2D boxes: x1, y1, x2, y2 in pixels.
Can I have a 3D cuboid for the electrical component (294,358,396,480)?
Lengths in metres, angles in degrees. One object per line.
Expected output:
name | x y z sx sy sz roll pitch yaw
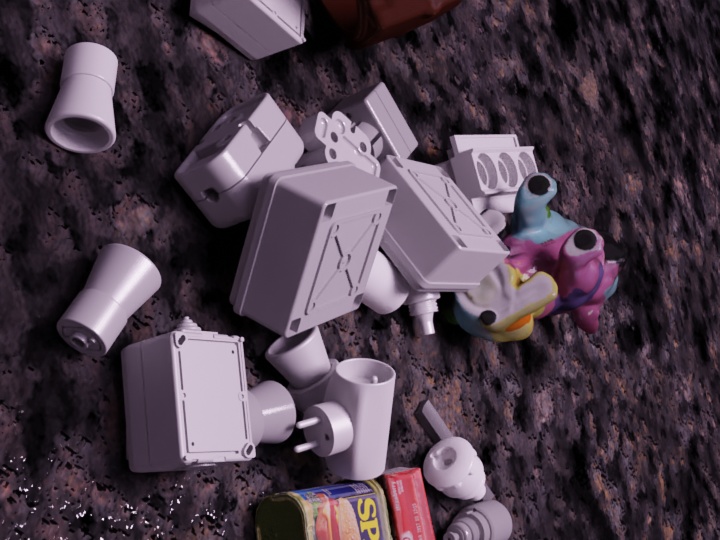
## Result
electrical component | -0.014 0.110 0.764 0.079 0.043 0.077 -11 116 -38

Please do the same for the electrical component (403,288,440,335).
electrical component | 0.054 0.027 0.946 0.035 0.035 0.061 -6 84 -53

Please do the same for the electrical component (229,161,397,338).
electrical component | -0.033 -0.018 0.786 0.109 0.056 0.108 -19 132 -58

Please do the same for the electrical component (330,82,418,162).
electrical component | 0.003 -0.111 0.924 0.065 0.047 0.076 58 39 -18

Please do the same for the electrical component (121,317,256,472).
electrical component | -0.113 0.079 0.687 0.062 0.061 0.096 9 69 -50

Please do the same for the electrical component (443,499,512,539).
electrical component | 0.098 0.222 0.919 0.078 0.040 0.040 -2 78 -52

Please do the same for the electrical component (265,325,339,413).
electrical component | -0.038 0.074 0.799 0.055 0.045 0.045 60 38 -17

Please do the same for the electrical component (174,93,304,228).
electrical component | -0.085 -0.078 0.792 0.059 0.054 0.095 54 41 -24

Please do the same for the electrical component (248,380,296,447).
electrical component | -0.078 0.101 0.737 0.055 0.045 0.045 -5 80 -52

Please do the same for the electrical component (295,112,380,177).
electrical component | -0.030 -0.088 0.863 0.078 0.057 0.058 38 49 -38

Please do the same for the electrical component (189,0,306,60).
electrical component | -0.085 -0.210 0.845 0.096 0.061 0.061 32 52 -52

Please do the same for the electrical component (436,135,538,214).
electrical component | 0.121 -0.090 1.054 0.121 0.063 0.078 -10 84 -53

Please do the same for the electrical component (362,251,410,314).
electrical component | 0.000 0.000 0.879 0.081 0.043 0.043 34 51 -40

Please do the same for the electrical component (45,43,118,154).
electrical component | -0.178 -0.114 0.699 0.044 0.044 0.065 30 49 -42

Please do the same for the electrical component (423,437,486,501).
electrical component | 0.087 0.176 0.922 0.062 0.048 0.048 49 42 -39

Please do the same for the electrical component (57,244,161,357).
electrical component | -0.159 0.021 0.670 0.044 0.044 0.065 50 47 -27

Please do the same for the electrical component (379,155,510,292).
electrical component | 0.060 -0.038 0.917 0.108 0.056 0.109 53 23 20
